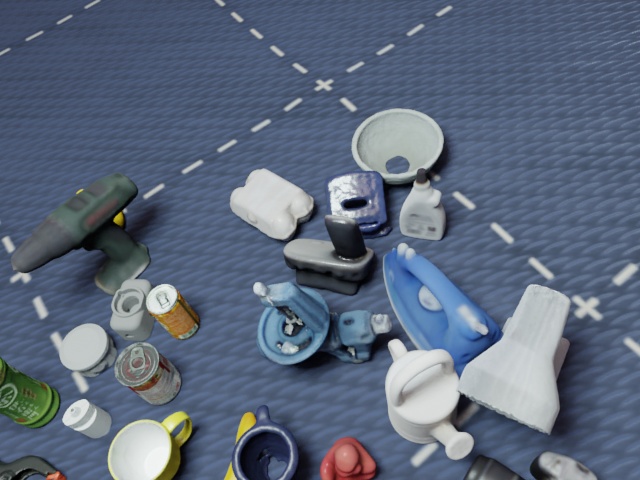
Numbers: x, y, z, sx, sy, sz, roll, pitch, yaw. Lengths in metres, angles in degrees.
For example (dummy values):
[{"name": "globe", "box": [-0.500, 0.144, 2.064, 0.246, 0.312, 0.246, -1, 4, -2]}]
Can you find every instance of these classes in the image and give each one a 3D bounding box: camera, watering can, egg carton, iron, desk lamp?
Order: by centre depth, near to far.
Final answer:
[{"name": "camera", "box": [0.258, 0.323, 0.728, 0.136, 0.101, 0.143, 30, 68, 25]}, {"name": "desk lamp", "box": [0.266, 0.163, 0.760, 0.117, 0.214, 0.203, 22, 64, 22]}, {"name": "watering can", "box": [0.143, 0.205, 0.766, 0.172, 0.194, 0.101, 34, 69, 27]}, {"name": "iron", "box": [0.170, 0.082, 0.871, 0.119, 0.142, 0.257, -33, 58, -11]}, {"name": "egg carton", "box": [-0.090, -0.065, 1.051, 0.150, 0.069, 0.107, 30, 67, 25]}]

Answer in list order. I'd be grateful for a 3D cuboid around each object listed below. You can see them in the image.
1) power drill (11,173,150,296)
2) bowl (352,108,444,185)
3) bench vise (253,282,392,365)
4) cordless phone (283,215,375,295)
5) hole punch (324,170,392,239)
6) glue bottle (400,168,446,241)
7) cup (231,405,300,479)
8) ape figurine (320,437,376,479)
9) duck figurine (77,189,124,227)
[{"name": "power drill", "box": [-0.382, 0.006, 0.974, 0.075, 0.209, 0.230, 23, 65, 23]}, {"name": "bowl", "box": [0.145, -0.161, 1.069, 0.167, 0.075, 0.167, -4, 57, 7]}, {"name": "bench vise", "box": [-0.008, 0.106, 0.839, 0.207, 0.220, 0.121, -18, 57, -2]}, {"name": "cordless phone", "box": [0.008, 0.003, 0.922, 0.147, 0.185, 0.094, 6, 59, 14]}, {"name": "hole punch", "box": [0.066, -0.060, 1.008, 0.108, 0.091, 0.101, -8, 57, 5]}, {"name": "glue bottle", "box": [0.169, -0.061, 0.942, 0.078, 0.173, 0.037, 10, 60, 16]}, {"name": "cup", "box": [-0.069, 0.300, 0.803, 0.091, 0.095, 0.117, -11, 57, 3]}, {"name": "ape figurine", "box": [0.037, 0.304, 0.783, 0.077, 0.092, 0.076, 4, 59, 13]}, {"name": "duck figurine", "box": [-0.428, -0.057, 1.095, 0.077, 0.086, 0.104, -41, 60, -16]}]
